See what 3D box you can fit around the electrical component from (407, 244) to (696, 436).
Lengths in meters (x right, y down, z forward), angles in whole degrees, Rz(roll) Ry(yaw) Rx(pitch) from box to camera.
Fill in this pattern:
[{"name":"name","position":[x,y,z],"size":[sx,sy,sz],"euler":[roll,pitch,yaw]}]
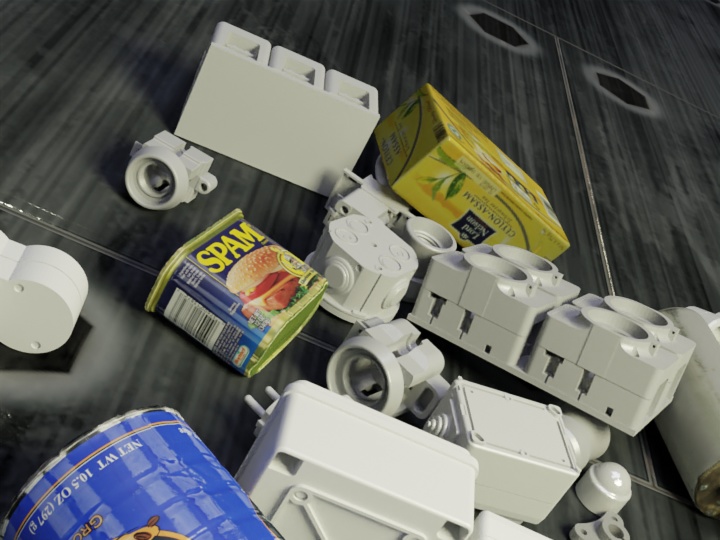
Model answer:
[{"name":"electrical component","position":[0.146,0.042,0.806],"size":[0.186,0.060,0.105],"euler":[27,20,24]}]

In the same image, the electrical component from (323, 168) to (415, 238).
[{"name":"electrical component","position":[0.005,-0.042,0.886],"size":[0.081,0.042,0.064],"euler":[35,32,11]}]

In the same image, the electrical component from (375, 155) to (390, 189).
[{"name":"electrical component","position":[0.057,-0.094,1.007],"size":[0.081,0.043,0.043],"euler":[-11,48,-48]}]

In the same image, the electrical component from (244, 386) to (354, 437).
[{"name":"electrical component","position":[-0.037,0.098,0.637],"size":[0.077,0.047,0.066],"euler":[43,33,21]}]

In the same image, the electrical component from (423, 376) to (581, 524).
[{"name":"electrical component","position":[0.082,0.117,0.693],"size":[0.096,0.061,0.061],"euler":[18,32,-18]}]

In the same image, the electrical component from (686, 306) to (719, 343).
[{"name":"electrical component","position":[0.333,0.064,0.998],"size":[0.138,0.052,0.074],"euler":[8,10,-32]}]

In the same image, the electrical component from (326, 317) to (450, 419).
[{"name":"electrical component","position":[0.015,0.068,0.715],"size":[0.078,0.058,0.057],"euler":[43,30,22]}]

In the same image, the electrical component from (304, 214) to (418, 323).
[{"name":"electrical component","position":[0.000,0.000,0.810],"size":[0.080,0.051,0.080],"euler":[21,31,-14]}]

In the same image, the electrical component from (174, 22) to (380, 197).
[{"name":"electrical component","position":[-0.069,-0.136,0.918],"size":[0.150,0.089,0.061],"euler":[21,31,-13]}]

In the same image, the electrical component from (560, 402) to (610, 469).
[{"name":"electrical component","position":[0.145,0.121,0.758],"size":[0.045,0.045,0.055],"euler":[43,33,22]}]

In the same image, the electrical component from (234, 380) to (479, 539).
[{"name":"electrical component","position":[-0.011,0.126,0.556],"size":[0.109,0.108,0.056],"euler":[24,33,-9]}]

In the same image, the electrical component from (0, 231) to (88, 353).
[{"name":"electrical component","position":[-0.228,0.010,0.602],"size":[0.138,0.052,0.073],"euler":[23,31,-13]}]

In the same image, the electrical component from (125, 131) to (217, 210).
[{"name":"electrical component","position":[-0.145,-0.072,0.803],"size":[0.066,0.048,0.055],"euler":[30,23,2]}]

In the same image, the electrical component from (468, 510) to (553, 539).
[{"name":"electrical component","position":[0.083,0.180,0.600],"size":[0.096,0.061,0.061],"euler":[25,30,-7]}]

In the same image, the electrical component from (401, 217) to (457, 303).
[{"name":"electrical component","position":[0.045,-0.008,0.855],"size":[0.045,0.055,0.045],"euler":[21,31,-14]}]
